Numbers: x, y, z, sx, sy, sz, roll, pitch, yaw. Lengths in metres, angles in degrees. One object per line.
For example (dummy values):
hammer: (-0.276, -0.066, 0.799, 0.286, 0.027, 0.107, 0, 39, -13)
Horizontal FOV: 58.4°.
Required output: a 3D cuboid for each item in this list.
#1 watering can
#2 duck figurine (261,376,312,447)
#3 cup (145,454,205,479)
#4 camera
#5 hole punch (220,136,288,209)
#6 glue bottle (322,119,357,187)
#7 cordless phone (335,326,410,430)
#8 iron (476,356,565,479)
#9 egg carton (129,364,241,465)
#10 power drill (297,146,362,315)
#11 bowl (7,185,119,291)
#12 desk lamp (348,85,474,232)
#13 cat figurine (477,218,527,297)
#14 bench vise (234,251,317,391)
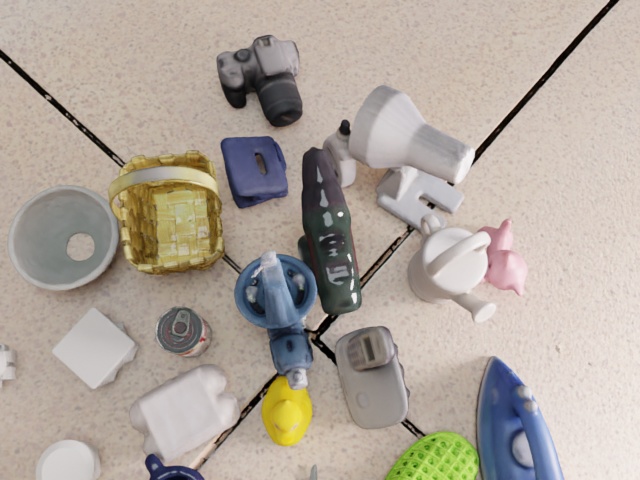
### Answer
watering can: (0.203, 0.038, 0.859, 0.172, 0.194, 0.101, 42, 77, 8)
duck figurine: (-0.049, 0.252, 0.845, 0.077, 0.086, 0.104, 3, 75, -2)
cup: (-0.203, 0.351, 0.807, 0.092, 0.095, 0.117, -36, 79, -11)
camera: (-0.092, -0.265, 0.974, 0.143, 0.101, 0.137, -17, 76, -7)
hole punch: (-0.105, -0.120, 0.939, 0.101, 0.091, 0.108, -17, 76, -7)
glue bottle: (0.035, -0.147, 0.911, 0.037, 0.173, 0.078, -24, 77, -8)
cordless phone: (0.081, 0.194, 0.816, 0.094, 0.185, 0.147, -16, 76, -7)
iron: (0.297, 0.293, 0.823, 0.118, 0.141, 0.258, -8, 76, -5)
egg carton: (-0.200, 0.254, 0.846, 0.150, 0.069, 0.107, -29, 78, -10)
power drill: (0.008, 0.003, 0.851, 0.075, 0.208, 0.229, -12, 76, -5)
bowl: (-0.391, 0.003, 0.901, 0.167, 0.075, 0.167, 1, 75, -2)
desk lamp: (0.144, -0.121, 0.888, 0.203, 0.213, 0.118, 33, 76, 6)
cat figurine: (0.289, 0.028, 0.905, 0.067, 0.118, 0.128, 8, 75, 0)
bench vise: (-0.045, 0.100, 0.817, 0.121, 0.220, 0.207, -31, 78, -10)
